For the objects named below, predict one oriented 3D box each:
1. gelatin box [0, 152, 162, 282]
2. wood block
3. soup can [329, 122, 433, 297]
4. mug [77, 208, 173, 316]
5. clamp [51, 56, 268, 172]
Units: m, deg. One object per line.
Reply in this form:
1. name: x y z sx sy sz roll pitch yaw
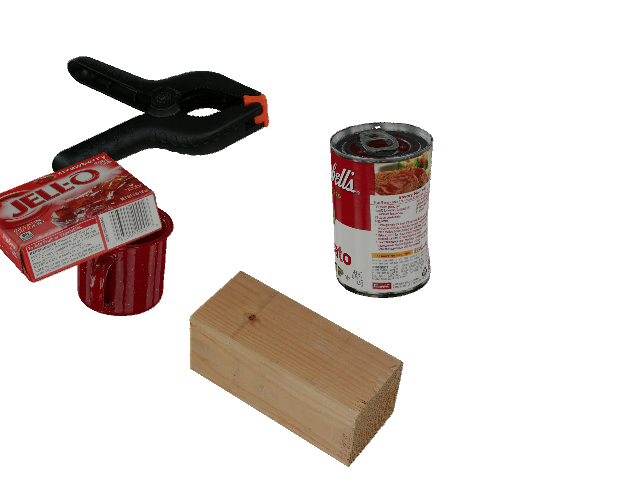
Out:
1. gelatin box: -0.153 -0.016 0.647 0.089 0.030 0.073 -25 35 -25
2. wood block: -0.028 0.130 1.111 0.206 0.090 0.090 28 48 22
3. soup can: 0.042 -0.021 0.722 0.068 0.102 0.068 -2 26 1
4. mug: -0.190 0.024 1.001 0.093 0.081 0.117 10 29 3
5. clamp: -0.130 -0.108 0.852 0.171 0.120 0.039 -7 -30 -7
